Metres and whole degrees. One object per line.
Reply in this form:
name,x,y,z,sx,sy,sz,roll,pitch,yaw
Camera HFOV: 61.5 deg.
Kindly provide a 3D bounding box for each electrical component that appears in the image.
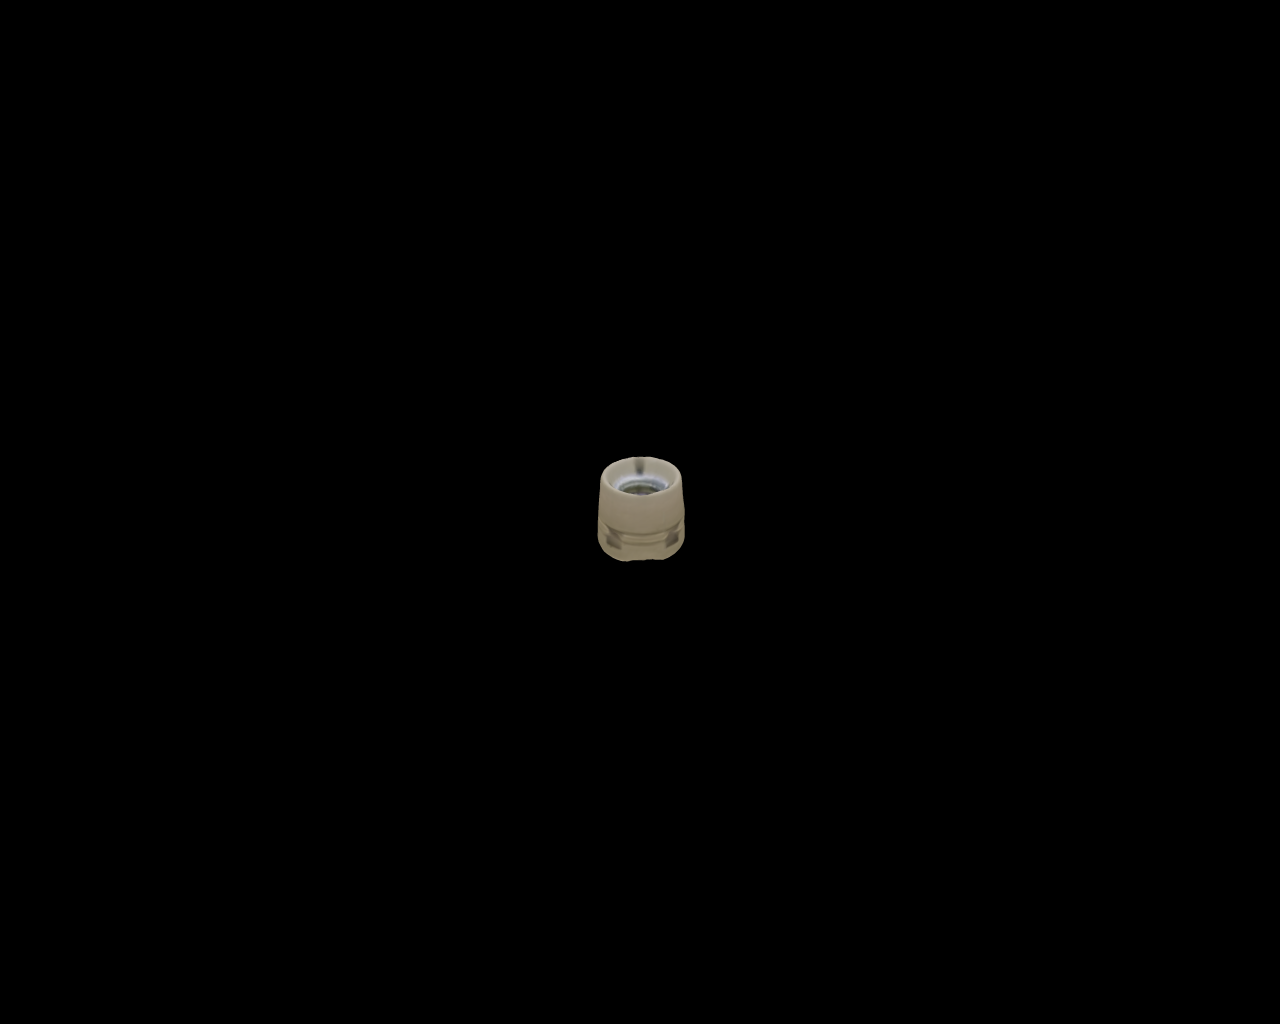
electrical component,0.001,-0.003,0.650,0.055,0.047,0.055,0,32,0
